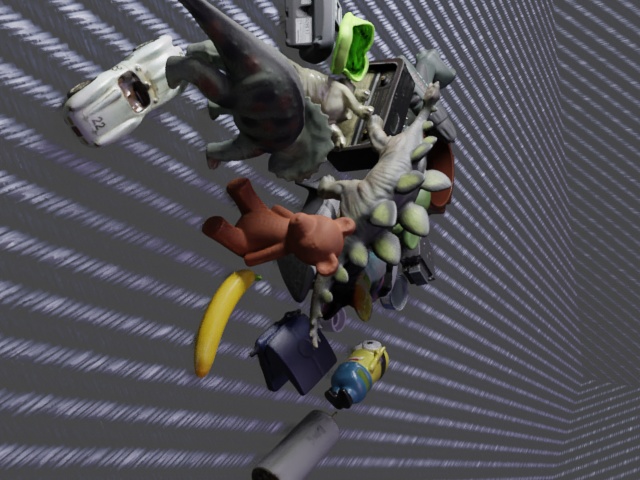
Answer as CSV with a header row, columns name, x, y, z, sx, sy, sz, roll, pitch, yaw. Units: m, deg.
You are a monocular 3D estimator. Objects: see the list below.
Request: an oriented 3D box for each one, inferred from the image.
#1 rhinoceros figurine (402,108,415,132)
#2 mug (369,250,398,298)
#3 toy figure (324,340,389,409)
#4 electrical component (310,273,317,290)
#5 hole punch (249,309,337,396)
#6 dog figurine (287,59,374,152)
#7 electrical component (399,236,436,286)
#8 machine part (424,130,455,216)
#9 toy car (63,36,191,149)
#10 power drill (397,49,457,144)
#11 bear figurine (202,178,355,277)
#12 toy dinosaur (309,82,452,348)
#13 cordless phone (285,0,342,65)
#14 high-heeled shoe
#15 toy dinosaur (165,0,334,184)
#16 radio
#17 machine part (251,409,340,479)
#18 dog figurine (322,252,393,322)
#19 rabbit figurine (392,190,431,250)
name,x,y,z,sx,sy,sz,roll,pitch,yaw
rhinoceros figurine,0.157,-0.229,1.164,0.190,0.112,0.073,-48,130,-51
mug,0.134,0.066,1.180,0.109,0.081,0.107,-30,126,-56
toy figure,0.078,0.278,1.107,0.180,0.082,0.089,-44,137,-49
electrical component,-0.005,0.043,1.017,0.078,0.045,0.102,-59,146,-75
hole punch,-0.042,0.197,0.937,0.142,0.092,0.115,-35,116,-43
dog figurine,-0.015,-0.269,0.960,0.190,0.172,0.121,32,104,-24
electrical component,0.233,0.041,1.293,0.114,0.058,0.134,48,36,-42
machine part,0.258,-0.169,1.323,0.201,0.087,0.201,14,82,-53
toy car,-0.236,-0.191,0.681,0.202,0.056,0.073,-54,132,-37
power drill,0.260,-0.353,1.278,0.232,0.086,0.207,43,50,-12
bear figurine,-0.058,-0.016,0.813,0.131,0.196,0.120,51,56,-40
toy dinosaur,0.085,-0.054,0.875,0.105,0.199,0.471,31,89,-37
cordless phone,0.007,-0.392,0.993,0.184,0.089,0.146,-12,102,-72
high-heeled shoe,-0.002,-0.003,0.976,0.145,0.086,0.248,19,69,-49
toy dinosaur,-0.082,-0.193,0.729,0.404,0.192,0.131,75,15,-72
radio,0.100,-0.249,1.068,0.073,0.131,0.229,42,59,-48
machine part,-0.039,0.380,0.953,0.243,0.079,0.079,-30,115,-47
dog figurine,0.071,0.091,1.014,0.219,0.109,0.191,-67,154,-50
rabbit figurine,0.164,-0.053,1.122,0.170,0.121,0.158,-26,121,-12
